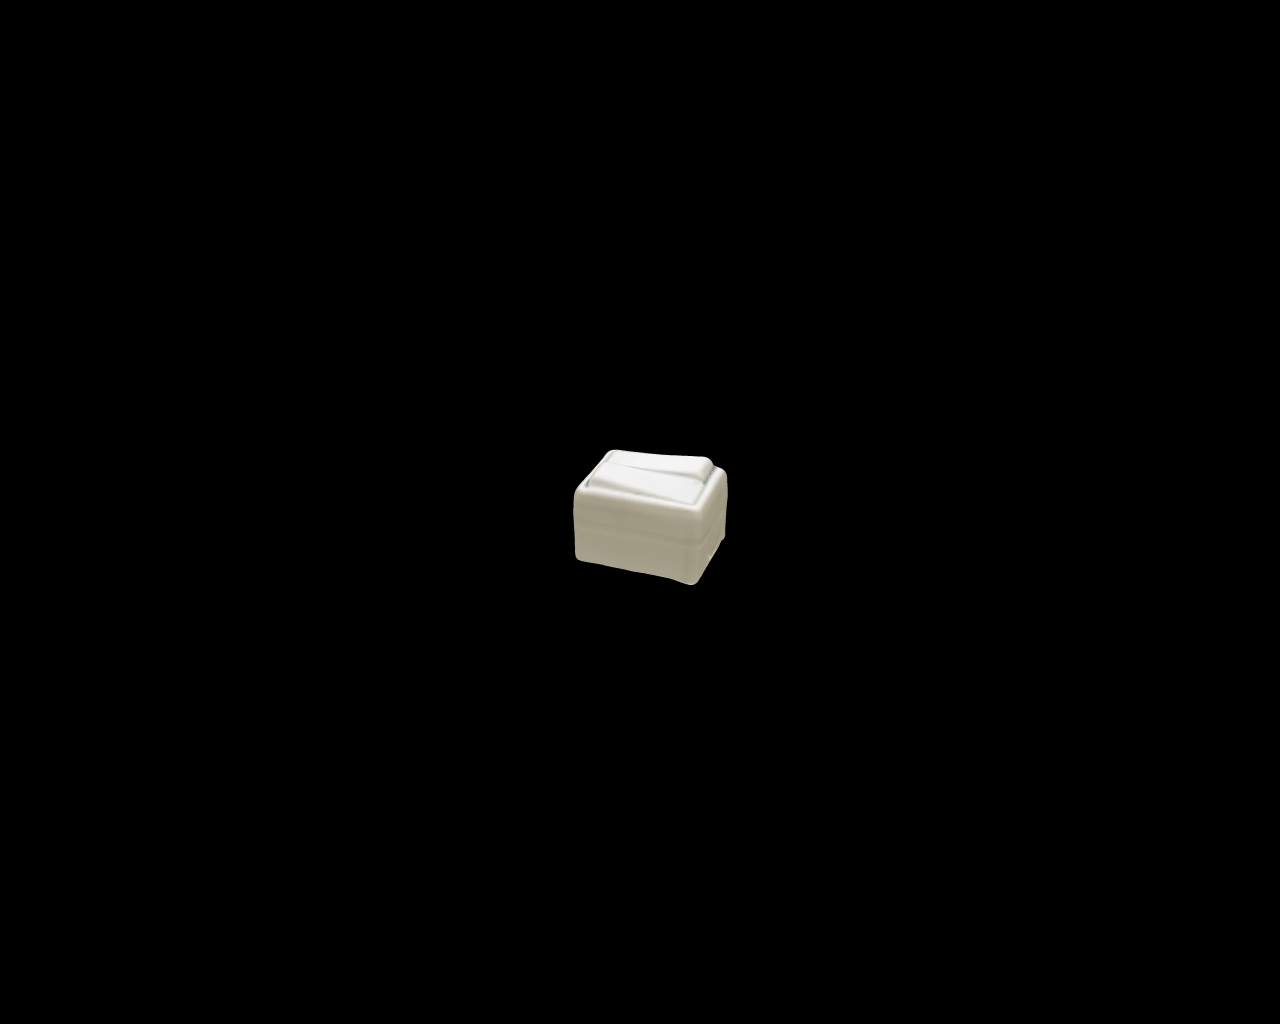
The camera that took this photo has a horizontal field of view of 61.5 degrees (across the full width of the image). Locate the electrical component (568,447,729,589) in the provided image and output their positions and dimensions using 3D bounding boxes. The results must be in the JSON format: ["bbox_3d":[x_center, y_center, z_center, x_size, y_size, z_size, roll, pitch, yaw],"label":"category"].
[{"bbox_3d":[0.001,-0.003,0.650,0.096,0.061,0.062,11,32,18],"label":"electrical component"}]
